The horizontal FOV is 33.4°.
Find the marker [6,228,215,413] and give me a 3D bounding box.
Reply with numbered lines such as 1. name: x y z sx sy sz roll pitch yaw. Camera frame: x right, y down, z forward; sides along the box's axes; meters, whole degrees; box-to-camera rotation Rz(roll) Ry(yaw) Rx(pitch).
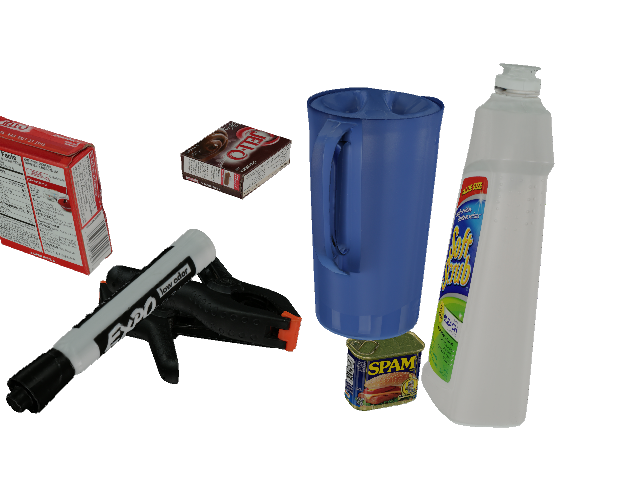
1. marker: -0.091 0.034 0.473 0.020 0.020 0.121 0 33 43

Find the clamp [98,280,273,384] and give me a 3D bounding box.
1. clamp: -0.167 0.090 1.119 0.210 0.036 0.164 18 20 28

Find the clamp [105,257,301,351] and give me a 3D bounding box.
1. clamp: -0.080 0.046 0.895 0.172 0.039 0.120 21 26 25

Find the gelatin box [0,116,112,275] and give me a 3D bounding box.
1. gelatin box: -0.174 -0.029 0.675 0.073 0.089 0.030 17 42 21

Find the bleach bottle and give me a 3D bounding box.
1. bleach bottle: 0.124 0.000 0.764 0.068 0.251 0.102 3 14 -8

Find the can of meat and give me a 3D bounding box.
1. can of meat: 0.083 0.173 1.416 0.102 0.084 0.057 -6 25 -22

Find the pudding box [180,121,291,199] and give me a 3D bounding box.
1. pudding box: -0.101 -0.099 1.288 0.090 0.039 0.113 19 37 23

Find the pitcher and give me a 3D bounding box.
1. pitcher: 0.045 -0.024 1.066 0.149 0.243 0.145 -5 21 -16
